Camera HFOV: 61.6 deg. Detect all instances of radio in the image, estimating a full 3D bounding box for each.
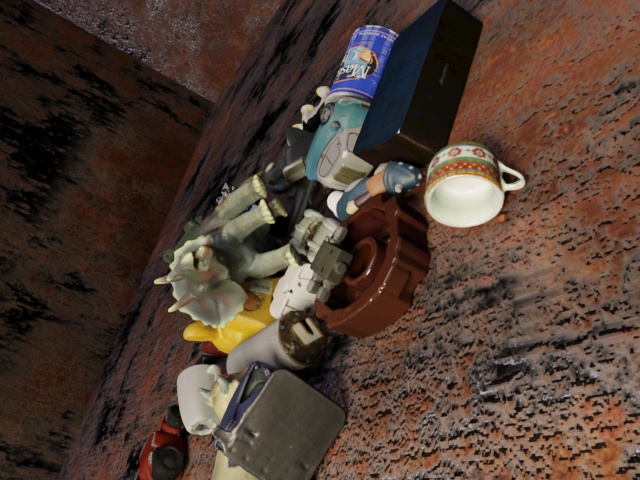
[{"bbox_3d":[0.133,-0.207,0.749,0.131,0.073,0.229,-18,47,63],"label":"radio"}]

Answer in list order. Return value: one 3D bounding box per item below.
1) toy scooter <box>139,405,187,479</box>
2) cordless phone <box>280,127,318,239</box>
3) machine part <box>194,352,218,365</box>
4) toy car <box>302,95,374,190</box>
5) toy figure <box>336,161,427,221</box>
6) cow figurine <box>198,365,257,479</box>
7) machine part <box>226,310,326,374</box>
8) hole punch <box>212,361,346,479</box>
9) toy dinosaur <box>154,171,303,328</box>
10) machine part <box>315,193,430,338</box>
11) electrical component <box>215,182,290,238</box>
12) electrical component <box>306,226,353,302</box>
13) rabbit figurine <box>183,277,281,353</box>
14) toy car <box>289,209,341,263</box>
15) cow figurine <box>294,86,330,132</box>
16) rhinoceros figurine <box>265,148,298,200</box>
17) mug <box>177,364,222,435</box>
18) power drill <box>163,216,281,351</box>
[{"bbox_3d":[-0.305,0.417,1.020,0.135,0.075,0.184,-55,19,18],"label":"toy scooter"},{"bbox_3d":[-0.035,-0.095,0.955,0.146,0.089,0.184,68,-144,-82],"label":"cordless phone"},{"bbox_3d":[-0.243,0.276,1.092,0.084,0.039,0.139,-40,29,35],"label":"machine part"},{"bbox_3d":[0.039,-0.133,0.831,0.161,0.109,0.103,-54,29,34],"label":"toy car"},{"bbox_3d":[0.077,-0.065,0.723,0.154,0.058,0.064,-35,25,52],"label":"toy figure"},{"bbox_3d":[-0.094,0.248,0.662,0.085,0.127,0.195,-37,36,44],"label":"cow figurine"},{"bbox_3d":[-0.066,0.162,0.767,0.243,0.079,0.079,-37,33,47],"label":"machine part"},{"bbox_3d":[-0.051,0.210,0.613,0.116,0.142,0.092,-55,20,-17],"label":"hole punch"},{"bbox_3d":[-0.143,0.001,0.846,0.192,0.131,0.405,-29,20,3],"label":"toy dinosaur"},{"bbox_3d":[0.061,0.032,0.657,0.179,0.056,0.179,-47,27,34],"label":"machine part"},{"bbox_3d":[-0.131,-0.057,1.091,0.115,0.134,0.058,31,92,26],"label":"electrical component"},{"bbox_3d":[0.014,0.028,0.660,0.094,0.021,0.063,-63,24,-1],"label":"electrical component"},{"bbox_3d":[-0.147,0.143,0.909,0.173,0.162,0.122,115,155,-51],"label":"rabbit figurine"},{"bbox_3d":[-0.002,-0.003,0.837,0.073,0.056,0.202,-63,22,1],"label":"toy car"},{"bbox_3d":[-0.010,-0.233,1.119,0.167,0.068,0.098,-39,38,48],"label":"cow figurine"},{"bbox_3d":[-0.061,-0.150,1.121,0.190,0.073,0.112,-31,39,53],"label":"rhinoceros figurine"},{"bbox_3d":[-0.202,0.280,0.951,0.109,0.080,0.107,-46,38,23],"label":"mug"},{"bbox_3d":[-0.197,0.065,1.028,0.232,0.207,0.086,-57,-18,-5],"label":"power drill"}]
